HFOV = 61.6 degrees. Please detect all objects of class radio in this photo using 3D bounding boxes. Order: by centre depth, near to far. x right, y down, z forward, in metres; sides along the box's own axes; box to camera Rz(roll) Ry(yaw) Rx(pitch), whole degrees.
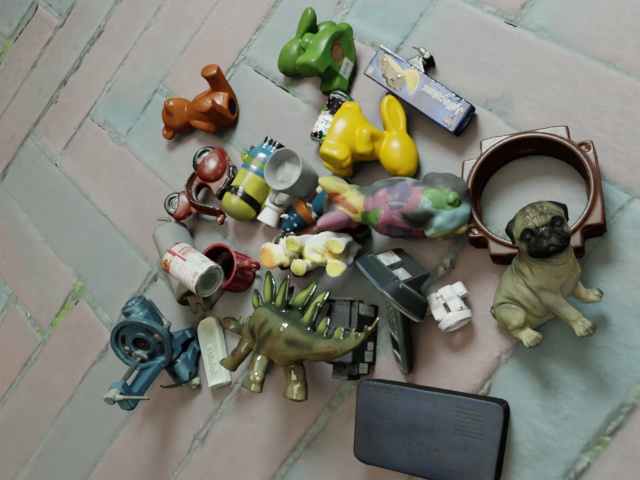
[{"bbox_3d":[0.169,0.297,0.835,0.230,0.073,0.131,2,79,28],"label":"radio"}]

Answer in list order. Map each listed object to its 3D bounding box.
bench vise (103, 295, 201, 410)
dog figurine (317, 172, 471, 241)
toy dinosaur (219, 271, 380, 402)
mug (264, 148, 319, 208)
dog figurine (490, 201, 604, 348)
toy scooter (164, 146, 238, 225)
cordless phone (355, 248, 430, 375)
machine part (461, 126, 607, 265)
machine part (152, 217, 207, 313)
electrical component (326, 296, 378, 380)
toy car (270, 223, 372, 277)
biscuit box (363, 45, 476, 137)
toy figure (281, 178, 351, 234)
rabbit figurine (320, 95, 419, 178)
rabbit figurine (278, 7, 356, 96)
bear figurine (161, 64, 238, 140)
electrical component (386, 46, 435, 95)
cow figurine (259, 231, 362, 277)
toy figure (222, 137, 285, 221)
[{"bbox_3d":[-0.315,0.229,0.991,0.129,0.241,0.223,-11,114,16],"label":"bench vise"},{"bbox_3d":[0.106,-0.055,0.865,0.192,0.219,0.108,180,91,-70],"label":"dog figurine"},{"bbox_3d":[-0.060,0.156,0.887,0.472,0.105,0.198,4,79,57],"label":"toy dinosaur"},{"bbox_3d":[-0.050,-0.109,1.028,0.081,0.107,0.109,24,92,30],"label":"mug"},{"bbox_3d":[0.290,0.040,0.763,0.172,0.121,0.190,-23,108,33],"label":"dog figurine"},{"bbox_3d":[-0.230,-0.103,1.130,0.135,0.075,0.184,31,82,19],"label":"toy scooter"},{"bbox_3d":[0.123,0.119,0.896,0.089,0.184,0.147,-13,24,-13],"label":"cordless phone"},{"bbox_3d":[0.330,-0.067,0.842,0.201,0.087,0.201,-6,73,25],"label":"machine part"},{"bbox_3d":[-0.287,0.047,1.122,0.079,0.079,0.243,-36,63,14],"label":"machine part"},{"bbox_3d":[0.051,0.166,0.902,0.058,0.114,0.134,-2,74,28],"label":"electrical component"},{"bbox_3d":[-0.002,-0.003,0.986,0.202,0.053,0.089,-31,109,14],"label":"toy car"},{"bbox_3d":[0.177,-0.263,0.954,0.203,0.063,0.059,38,107,15],"label":"biscuit box"},{"bbox_3d":[-0.006,-0.060,1.020,0.154,0.058,0.064,-31,86,14],"label":"toy figure"},{"bbox_3d":[0.103,-0.174,0.982,0.173,0.121,0.162,24,77,13],"label":"rabbit figurine"},{"bbox_3d":[-0.022,-0.381,1.082,0.170,0.121,0.159,13,89,43],"label":"rabbit figurine"},{"bbox_3d":[-0.285,-0.296,1.183,0.196,0.131,0.120,1,72,20],"label":"bear figurine"},{"bbox_3d":[0.166,-0.316,1.010,0.102,0.045,0.078,-12,71,23],"label":"electrical component"},{"bbox_3d":[-0.017,0.017,0.927,0.168,0.098,0.068,1,105,26],"label":"cow figurine"},{"bbox_3d":[-0.134,-0.123,1.083,0.082,0.089,0.180,30,94,36],"label":"toy figure"}]
